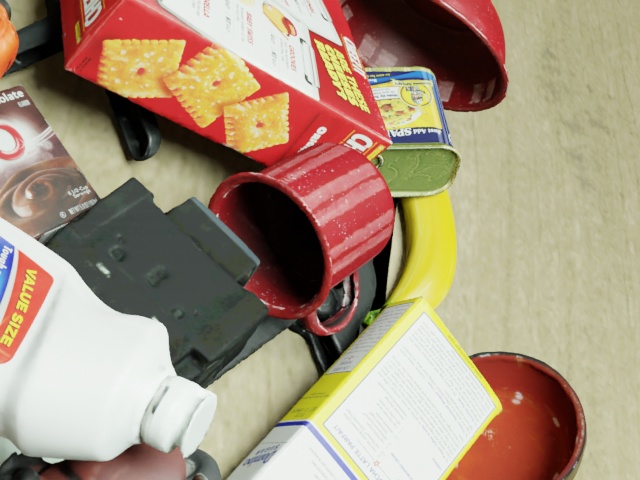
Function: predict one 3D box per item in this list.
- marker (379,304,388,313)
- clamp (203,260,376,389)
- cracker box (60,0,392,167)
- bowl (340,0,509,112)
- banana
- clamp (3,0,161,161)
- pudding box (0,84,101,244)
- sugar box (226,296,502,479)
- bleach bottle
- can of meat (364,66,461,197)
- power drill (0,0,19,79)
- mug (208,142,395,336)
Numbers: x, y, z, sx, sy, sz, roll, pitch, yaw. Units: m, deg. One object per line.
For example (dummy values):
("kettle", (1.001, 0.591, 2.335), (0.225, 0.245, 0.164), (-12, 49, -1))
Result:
("marker", (0.084, 0.086, 0.750), (0.121, 0.020, 0.020), (44, 43, -21))
("clamp", (0.000, 0.054, 0.699), (0.164, 0.036, 0.210), (33, 49, -20))
("cracker box", (-0.066, -0.138, 0.694), (0.213, 0.072, 0.164), (25, 37, -39))
("bowl", (0.082, -0.168, 0.822), (0.162, 0.162, 0.055), (35, 73, -18))
("banana", (0.072, -0.013, 0.805), (0.069, 0.037, 0.197), (27, 49, -26))
("clamp", (-0.141, -0.129, 0.701), (0.120, 0.039, 0.171), (39, 43, -24))
("pudding box", (-0.190, -0.029, 0.590), (0.113, 0.039, 0.090), (-30, 83, -47))
("sugar box", (0.025, 0.125, 0.629), (0.176, 0.048, 0.093), (-43, 102, -28))
("bleach bottle", (-0.158, 0.026, 0.474), (0.251, 0.068, 0.102), (22, 45, 15))
("can of meat", (0.045, -0.081, 0.792), (0.102, 0.057, 0.084), (-2, 56, -10))
("power drill", (-0.214, -0.181, 0.559), (0.184, 0.057, 0.187), (36, 47, -16))
("mug", (-0.004, 0.001, 0.651), (0.081, 0.093, 0.117), (-33, 108, -46))
